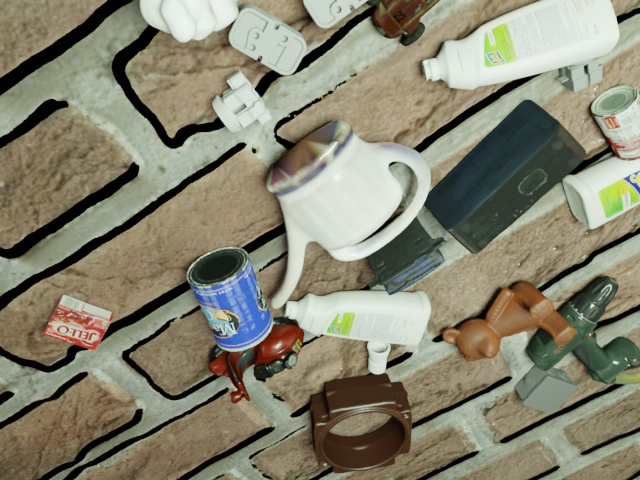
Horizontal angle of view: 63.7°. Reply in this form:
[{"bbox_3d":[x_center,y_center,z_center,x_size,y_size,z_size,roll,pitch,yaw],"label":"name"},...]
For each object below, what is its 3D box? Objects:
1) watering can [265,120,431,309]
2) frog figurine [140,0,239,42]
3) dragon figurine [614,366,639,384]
[{"bbox_3d":[0.002,-0.040,0.790,0.345,0.106,0.221,-37,117,12],"label":"watering can"},{"bbox_3d":[-0.153,-0.299,0.586,0.122,0.163,0.135,-31,120,9],"label":"frog figurine"},{"bbox_3d":[0.802,0.180,1.067,0.411,0.123,0.240,-3,102,-9],"label":"dragon figurine"}]
